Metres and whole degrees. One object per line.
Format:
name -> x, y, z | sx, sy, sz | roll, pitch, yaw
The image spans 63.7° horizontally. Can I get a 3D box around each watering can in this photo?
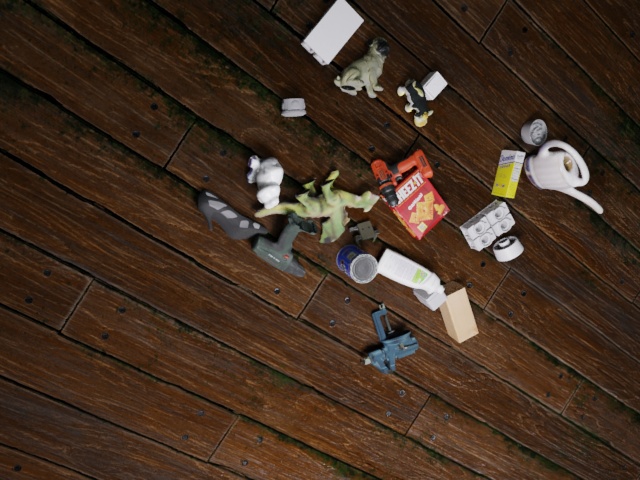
watering can -> 0.915, -0.230, 1.951 | 0.105, 0.224, 0.343 | -45, 111, -23

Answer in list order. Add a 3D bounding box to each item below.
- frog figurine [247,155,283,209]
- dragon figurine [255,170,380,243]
frog figurine -> -0.158, -0.183, 1.642 | 0.123, 0.162, 0.135 | -9, 142, -45
dragon figurine -> 0.005, -0.088, 1.755 | 0.411, 0.124, 0.238 | -25, 116, -3
